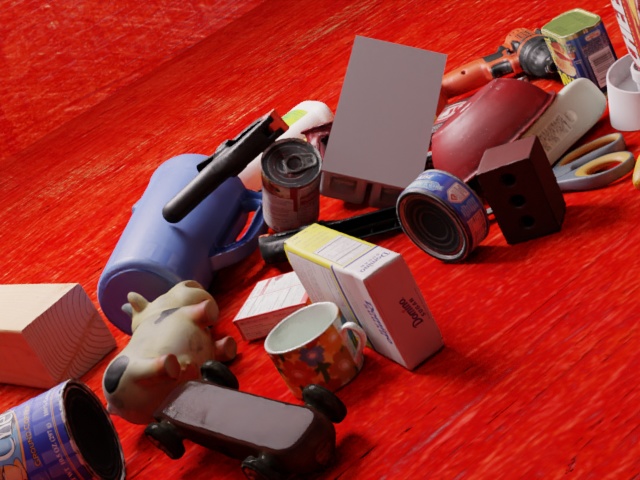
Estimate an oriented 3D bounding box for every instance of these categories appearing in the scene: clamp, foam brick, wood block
[{"bbox_3d":[-0.007,0.001,1.131,0.164,0.036,0.210,-22,8,-42],"label":"clamp"},{"bbox_3d":[0.183,-0.046,0.967,0.053,0.078,0.051,-17,21,29],"label":"foam brick"},{"bbox_3d":[-0.344,0.113,1.267,0.207,0.090,0.090,-4,32,49],"label":"wood block"},{"bbox_3d":[-0.105,-0.081,1.167,0.172,0.039,0.120,-34,22,42],"label":"clamp"}]

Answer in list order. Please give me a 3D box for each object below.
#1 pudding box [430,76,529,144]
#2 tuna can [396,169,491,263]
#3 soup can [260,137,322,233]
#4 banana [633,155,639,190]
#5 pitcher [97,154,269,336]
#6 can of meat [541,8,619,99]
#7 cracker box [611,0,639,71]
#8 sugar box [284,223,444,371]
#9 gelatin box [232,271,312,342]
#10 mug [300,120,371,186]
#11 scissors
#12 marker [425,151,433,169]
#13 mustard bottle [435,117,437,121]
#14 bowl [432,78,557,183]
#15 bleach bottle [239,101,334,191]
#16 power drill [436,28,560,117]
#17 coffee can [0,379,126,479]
[{"bbox_3d":[0.191,-0.145,1.257,0.114,0.039,0.090,-16,22,30],"label":"pudding box"},{"bbox_3d":[0.113,-0.021,0.989,0.033,0.086,0.086,-43,24,-29],"label":"tuna can"},{"bbox_3d":[-0.032,-0.058,1.204,0.068,0.102,0.068,0,58,-1],"label":"soup can"},{"bbox_3d":[0.353,-0.105,0.946,0.198,0.037,0.070,-29,19,0],"label":"banana"},{"bbox_3d":[-0.160,0.007,1.240,0.149,0.145,0.242,-47,13,30],"label":"pitcher"},{"bbox_3d":[0.298,-0.209,1.206,0.057,0.084,0.102,-28,20,3],"label":"can of meat"},{"bbox_3d":[0.303,-0.197,0.931,0.072,0.164,0.213,-20,27,13],"label":"cracker box"},{"bbox_3d":[0.035,0.044,0.923,0.048,0.093,0.176,-34,21,-17],"label":"sugar box"},{"bbox_3d":[-0.034,0.063,1.063,0.089,0.030,0.073,-17,24,28],"label":"gelatin box"},{"bbox_3d":[0.025,-0.098,1.255,0.093,0.081,0.117,-13,1,29],"label":"mug"},{"bbox_3d":[0.213,-0.044,1.014,0.201,0.016,0.096,-31,20,-7],"label":"scissors"},{"bbox_3d":[0.131,-0.095,1.243,0.121,0.020,0.020,-15,24,34],"label":"marker"},{"bbox_3d":[0.061,-0.126,1.354,0.192,0.058,0.096,-17,8,30],"label":"mustard bottle"},{"bbox_3d":[0.169,-0.119,1.120,0.162,0.055,0.162,-43,4,3],"label":"bowl"},{"bbox_3d":[-0.092,-0.102,1.500,0.250,0.068,0.103,-37,21,-15],"label":"bleach bottle"},{"bbox_3d":[0.213,-0.206,1.357,0.188,0.057,0.184,-24,16,5],"label":"power drill"},{"bbox_3d":[-0.255,0.196,0.923,0.140,0.103,0.103,-26,20,6],"label":"coffee can"}]
